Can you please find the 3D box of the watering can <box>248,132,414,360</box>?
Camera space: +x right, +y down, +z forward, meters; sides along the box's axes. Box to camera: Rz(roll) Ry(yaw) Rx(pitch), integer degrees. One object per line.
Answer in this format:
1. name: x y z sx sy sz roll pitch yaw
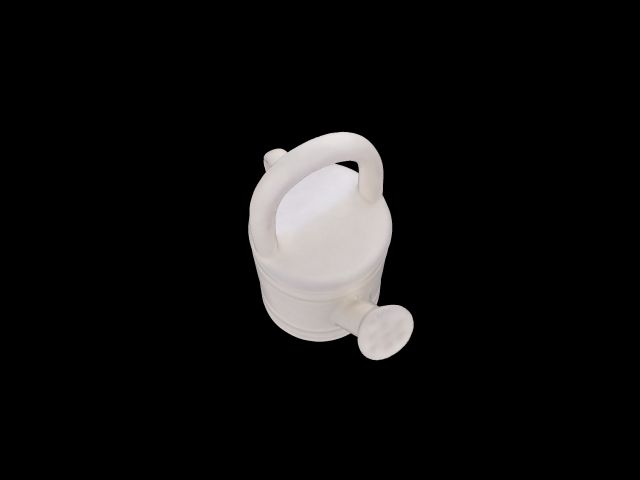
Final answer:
1. watering can: 0.006 0.000 0.401 0.172 0.194 0.101 37 69 17
